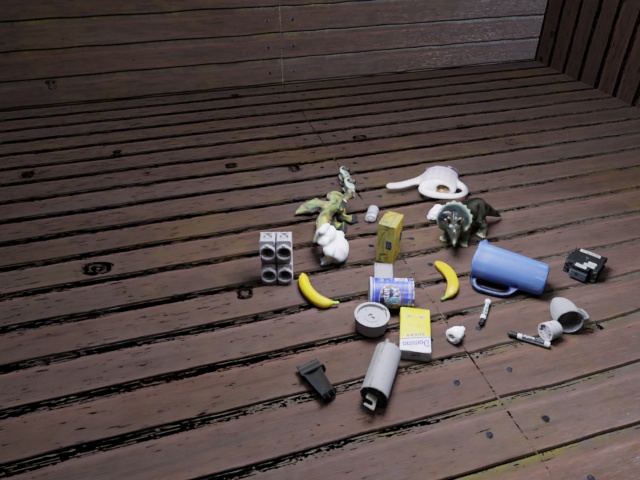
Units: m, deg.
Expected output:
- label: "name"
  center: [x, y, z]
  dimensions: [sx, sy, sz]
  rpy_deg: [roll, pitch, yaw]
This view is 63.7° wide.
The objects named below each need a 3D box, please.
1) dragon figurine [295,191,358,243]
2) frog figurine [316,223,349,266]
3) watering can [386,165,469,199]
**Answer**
- label: "dragon figurine"
  center: [0.006, -0.106, 2.100]
  dimensions: [0.243, 0.120, 0.417]
  rpy_deg: [5, 30, 37]
- label: "frog figurine"
  center: [0.046, 0.006, 1.860]
  dimensions: [0.123, 0.156, 0.140]
  rpy_deg: [17, 37, 21]
- label: "watering can"
  center: [0.483, -0.257, 2.282]
  dimensions: [0.348, 0.101, 0.229]
  rpy_deg: [11, 36, 15]
